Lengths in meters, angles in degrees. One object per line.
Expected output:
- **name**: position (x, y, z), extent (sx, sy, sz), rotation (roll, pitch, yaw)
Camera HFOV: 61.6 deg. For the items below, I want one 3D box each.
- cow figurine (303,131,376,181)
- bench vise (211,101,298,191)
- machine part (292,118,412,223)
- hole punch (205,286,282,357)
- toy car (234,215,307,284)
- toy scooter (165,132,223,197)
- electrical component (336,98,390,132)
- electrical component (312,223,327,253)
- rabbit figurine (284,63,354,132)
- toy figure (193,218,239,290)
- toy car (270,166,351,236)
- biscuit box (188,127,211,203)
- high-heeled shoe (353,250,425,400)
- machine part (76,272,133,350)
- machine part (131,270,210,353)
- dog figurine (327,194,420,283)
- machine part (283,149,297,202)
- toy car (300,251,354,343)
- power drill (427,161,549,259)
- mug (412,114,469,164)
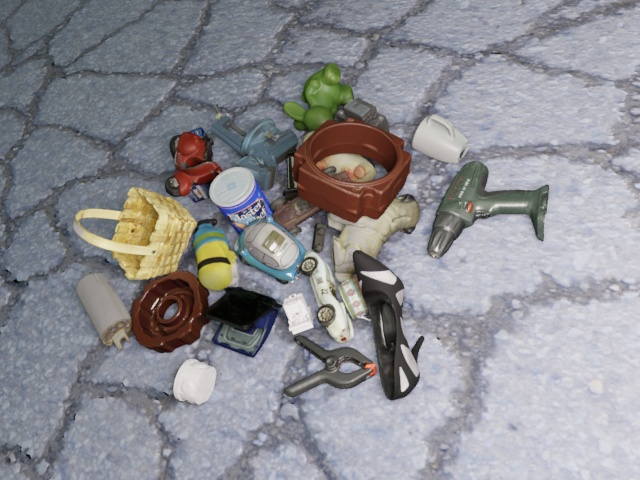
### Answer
- **cow figurine**: position (0.043, -0.188, 1.218), extent (0.195, 0.085, 0.127), rotation (36, 30, 20)
- **bench vise**: position (-0.180, -0.225, 1.297), extent (0.241, 0.128, 0.223), rotation (38, 68, 16)
- **machine part**: position (0.063, -0.144, 1.056), extent (0.202, 0.087, 0.201), rotation (26, 54, 19)
- **hole punch**: position (-0.154, 0.163, 1.080), extent (0.142, 0.092, 0.116), rotation (11, 33, 28)
- **toy car**: position (-0.101, 0.017, 1.113), extent (0.162, 0.103, 0.109), rotation (35, 75, 10)
- **toy scooter**: position (-0.291, -0.185, 1.273), extent (0.135, 0.075, 0.184), rotation (-8, 59, 12)
- **electrical component**: position (0.100, -0.256, 1.223), extent (0.115, 0.134, 0.058), rotation (34, 73, 35)
- **electrical component**: position (-0.002, -0.003, 1.138), extent (0.021, 0.094, 0.063), rotation (8, 93, -7)
- **rabbit figurine**: position (-0.008, -0.327, 1.314), extent (0.159, 0.121, 0.170), rotation (-9, 52, 22)
- **toy figure**: position (-0.238, 0.033, 1.182), extent (0.089, 0.082, 0.180), rotation (-20, 55, -14)
- **toy car**: position (-0.021, -0.081, 1.159), extent (0.202, 0.053, 0.089), rotation (-30, 76, 21)
- **biscuit box**: position (-0.312, -0.194, 1.370), extent (0.059, 0.062, 0.203), rotation (-17, 55, 7)
- **high-heeled shoe**: position (0.099, 0.149, 0.926), extent (0.086, 0.248, 0.145), rotation (-23, 19, 51)
- **machine part**: position (-0.477, 0.151, 1.194), extent (0.079, 0.079, 0.243), rotation (-40, 54, -8)
- **machine part**: position (-0.317, 0.154, 1.150), extent (0.179, 0.056, 0.179), rotation (-9, 57, 14)
- **dog figurine**: position (0.116, -0.003, 1.085), extent (0.191, 0.121, 0.172), rotation (-4, 89, -3)
- **machine part**: position (-0.052, -0.142, 1.241), extent (0.084, 0.039, 0.139), rotation (-8, 80, 20)
- **toy car**: position (0.013, 0.108, 1.053), extent (0.056, 0.073, 0.202), rotation (-25, 54, 7)
- **power drill**: position (0.333, -0.048, 1.048), extent (0.208, 0.085, 0.232), rotation (4, 57, 30)
- **mug**: position (0.268, -0.220, 1.164), extent (0.107, 0.109, 0.081), rotation (33, 62, 20)
